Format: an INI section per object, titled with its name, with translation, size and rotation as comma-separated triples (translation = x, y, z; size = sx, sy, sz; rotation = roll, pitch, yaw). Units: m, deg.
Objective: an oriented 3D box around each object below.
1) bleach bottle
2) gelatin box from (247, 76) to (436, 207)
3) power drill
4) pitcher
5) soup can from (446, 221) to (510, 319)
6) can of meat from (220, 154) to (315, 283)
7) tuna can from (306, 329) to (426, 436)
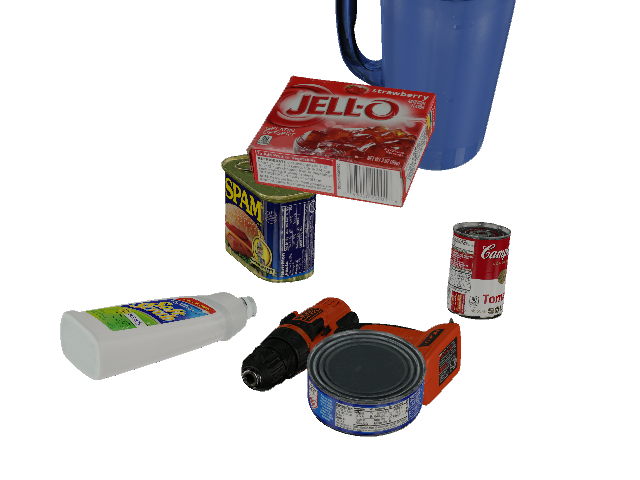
[bleach bottle]
translation = -0.195, 0.107, 1.358
size = 0.250, 0.068, 0.103
rotation = -13, 28, -38
[gelatin box]
translation = 0.013, -0.058, 0.597
size = 0.089, 0.030, 0.073
rotation = 10, 43, 16
[power drill]
translation = 0.035, 0.114, 1.078
size = 0.188, 0.057, 0.184
rotation = 9, 23, 28
[pitcher]
translation = 0.109, -0.187, 1.055
size = 0.144, 0.243, 0.149
rotation = -36, 59, -26
[soup can]
translation = 0.187, 0.035, 1.266
size = 0.068, 0.102, 0.068
rotation = 3, 15, -1
[can of meat]
translation = -0.045, -0.020, 0.927
size = 0.057, 0.084, 0.102
rotation = -13, 29, -28
[tuna can]
translation = 0.033, 0.102, 0.771
size = 0.086, 0.034, 0.086
rotation = 0, 31, 0
